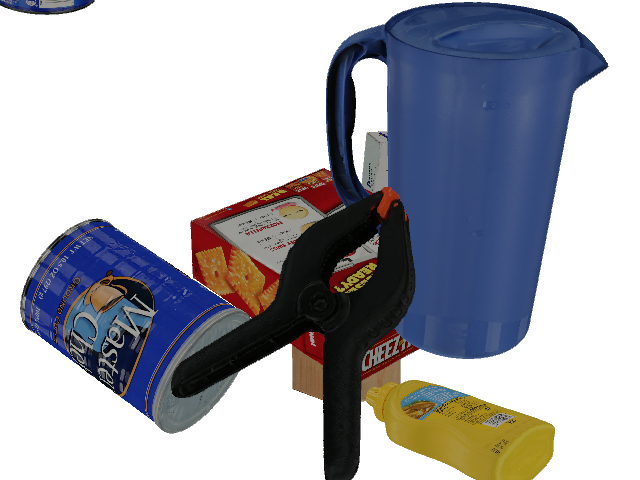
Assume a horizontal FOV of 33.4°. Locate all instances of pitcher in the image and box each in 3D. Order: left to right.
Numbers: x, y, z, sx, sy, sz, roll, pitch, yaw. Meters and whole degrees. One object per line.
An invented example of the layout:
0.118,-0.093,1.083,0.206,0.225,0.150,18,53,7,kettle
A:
0.097,-0.042,0.767,0.144,0.243,0.149,-19,34,-33,pitcher

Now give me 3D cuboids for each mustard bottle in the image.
0.120,0.177,1.026,0.192,0.058,0.096,16,23,41,mustard bottle

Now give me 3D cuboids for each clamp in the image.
0.008,0.052,0.605,0.120,0.171,0.039,37,-8,18,clamp

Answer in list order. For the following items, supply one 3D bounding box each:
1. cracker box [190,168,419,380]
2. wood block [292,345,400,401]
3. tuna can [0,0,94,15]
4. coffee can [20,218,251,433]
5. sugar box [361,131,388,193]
0.014,0.024,0.935,0.163,0.072,0.214,-24,39,-36,cracker box
0.028,0.064,1.166,0.090,0.206,0.091,-5,9,-37,wood block
-0.207,-0.200,0.792,0.086,0.034,0.086,6,36,-4,tuna can
-0.136,0.062,0.792,0.140,0.103,0.102,32,13,22,coffee can
0.139,-0.085,1.281,0.176,0.093,0.048,-6,26,-21,sugar box
